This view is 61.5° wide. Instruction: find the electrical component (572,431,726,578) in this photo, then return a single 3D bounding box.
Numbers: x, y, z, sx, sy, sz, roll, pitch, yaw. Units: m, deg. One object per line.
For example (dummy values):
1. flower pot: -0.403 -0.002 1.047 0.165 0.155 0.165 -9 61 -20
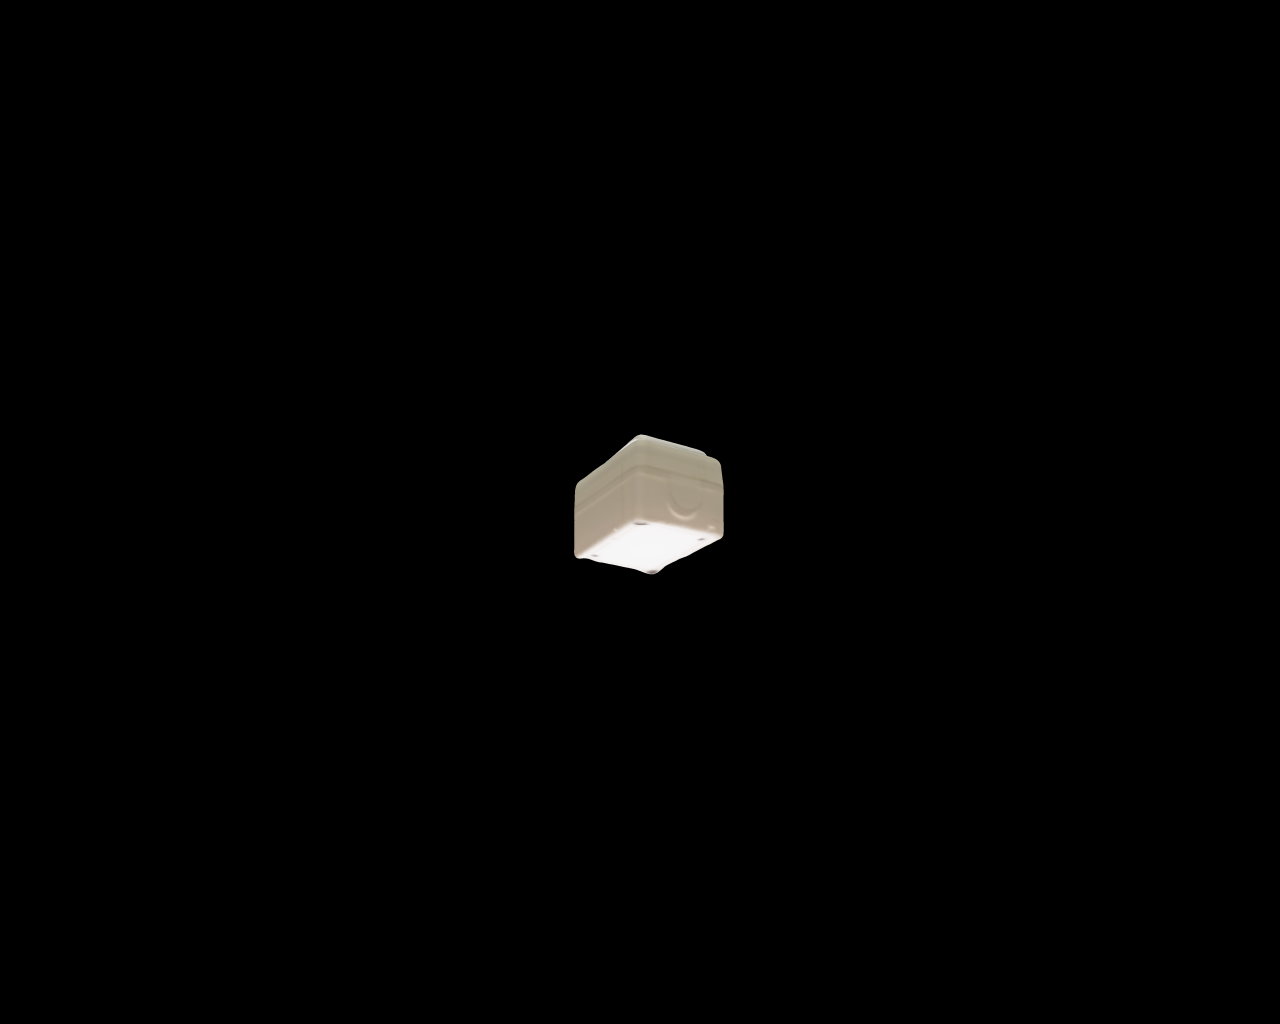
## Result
1. electrical component: 0.001 -0.003 0.650 0.062 0.061 0.096 13 -26 -29
